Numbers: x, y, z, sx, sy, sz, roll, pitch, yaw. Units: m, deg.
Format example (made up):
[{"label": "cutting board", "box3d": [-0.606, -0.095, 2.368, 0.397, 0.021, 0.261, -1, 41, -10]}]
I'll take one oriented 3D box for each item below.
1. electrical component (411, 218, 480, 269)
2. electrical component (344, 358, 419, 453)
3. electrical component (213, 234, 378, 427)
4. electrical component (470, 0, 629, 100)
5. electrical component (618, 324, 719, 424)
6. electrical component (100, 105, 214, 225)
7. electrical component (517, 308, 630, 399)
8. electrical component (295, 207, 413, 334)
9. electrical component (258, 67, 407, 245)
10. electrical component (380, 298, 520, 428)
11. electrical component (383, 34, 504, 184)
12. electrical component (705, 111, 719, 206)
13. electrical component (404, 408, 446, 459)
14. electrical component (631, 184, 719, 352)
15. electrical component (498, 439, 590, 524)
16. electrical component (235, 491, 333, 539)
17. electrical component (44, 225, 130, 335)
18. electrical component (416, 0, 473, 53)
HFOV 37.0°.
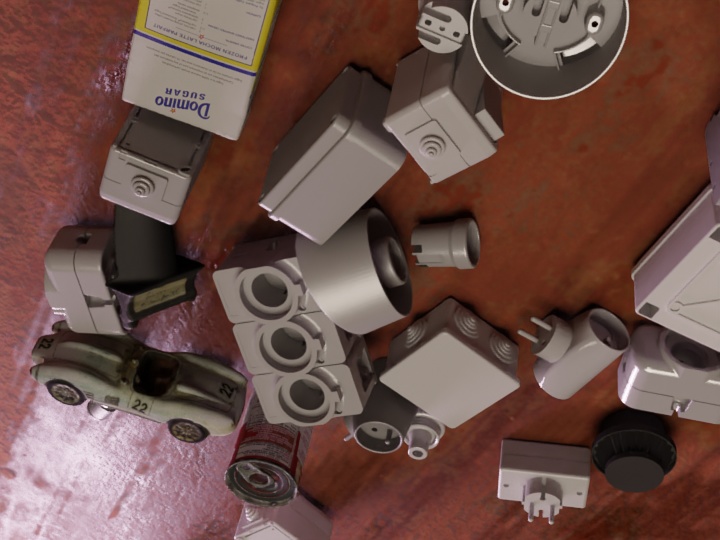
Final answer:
[{"label": "electrical component", "box3d": [0.068, -0.020, 0.855, 0.046, 0.040, 0.040, -3, 131, 23]}, {"label": "electrical component", "box3d": [0.012, 0.130, 0.977, 0.044, 0.077, 0.079, 35, 130, -19]}, {"label": "electrical component", "box3d": [-0.053, 0.051, 0.904, 0.089, 0.061, 0.150, -9, 113, 20]}, {"label": "electrical component", "box3d": [0.122, -0.168, 0.691, 0.099, 0.064, 0.099, 6, 133, 7]}, {"label": "electrical component", "box3d": [0.269, 0.083, 0.892, 0.095, 0.053, 0.059, 11, 133, 3]}, {"label": "electrical component", "box3d": [-0.154, -0.080, 0.811, 0.062, 0.096, 0.061, 22, 132, -7]}, {"label": "electrical component", "box3d": [0.171, 0.063, 0.903, 0.079, 0.043, 0.077, 28, 132, -13]}, {"label": "electrical component", "box3d": [0.000, 0.000, 0.849, 0.064, 0.099, 0.099, -18, 126, 18]}, {"label": "electrical component", "box3d": [-0.019, -0.084, 0.790, 0.057, 0.078, 0.113, 31, 131, -20]}, {"label": "electrical component", "box3d": [0.080, 0.081, 0.936, 0.100, 0.048, 0.100, 35, 129, -19]}, {"label": "electrical component", "box3d": [0.061, -0.110, 0.735, 0.061, 0.096, 0.061, -25, 122, 29]}, {"label": "electrical component", "box3d": [0.270, -0.081, 0.719, 0.056, 0.089, 0.050, 13, 133, 0]}, {"label": "electrical component", "box3d": [0.057, 0.145, 0.990, 0.043, 0.062, 0.043, 7, 132, 7]}, {"label": "electrical component", "box3d": [0.282, 0.003, 0.816, 0.109, 0.056, 0.108, 24, 132, -10]}, {"label": "electrical component", "box3d": [0.172, 0.206, 1.010, 0.083, 0.075, 0.047, 5, 132, 9]}, {"label": "electrical component", "box3d": [-0.083, 0.267, 1.133, 0.062, 0.061, 0.096, -31, 119, 34]}, {"label": "electrical component", "box3d": [-0.235, 0.009, 0.938, 0.059, 0.053, 0.095, 2, 132, 11]}, {"label": "electrical component", "box3d": [0.057, -0.171, 0.715, 0.040, 0.046, 0.040, 6, 132, 7]}]
